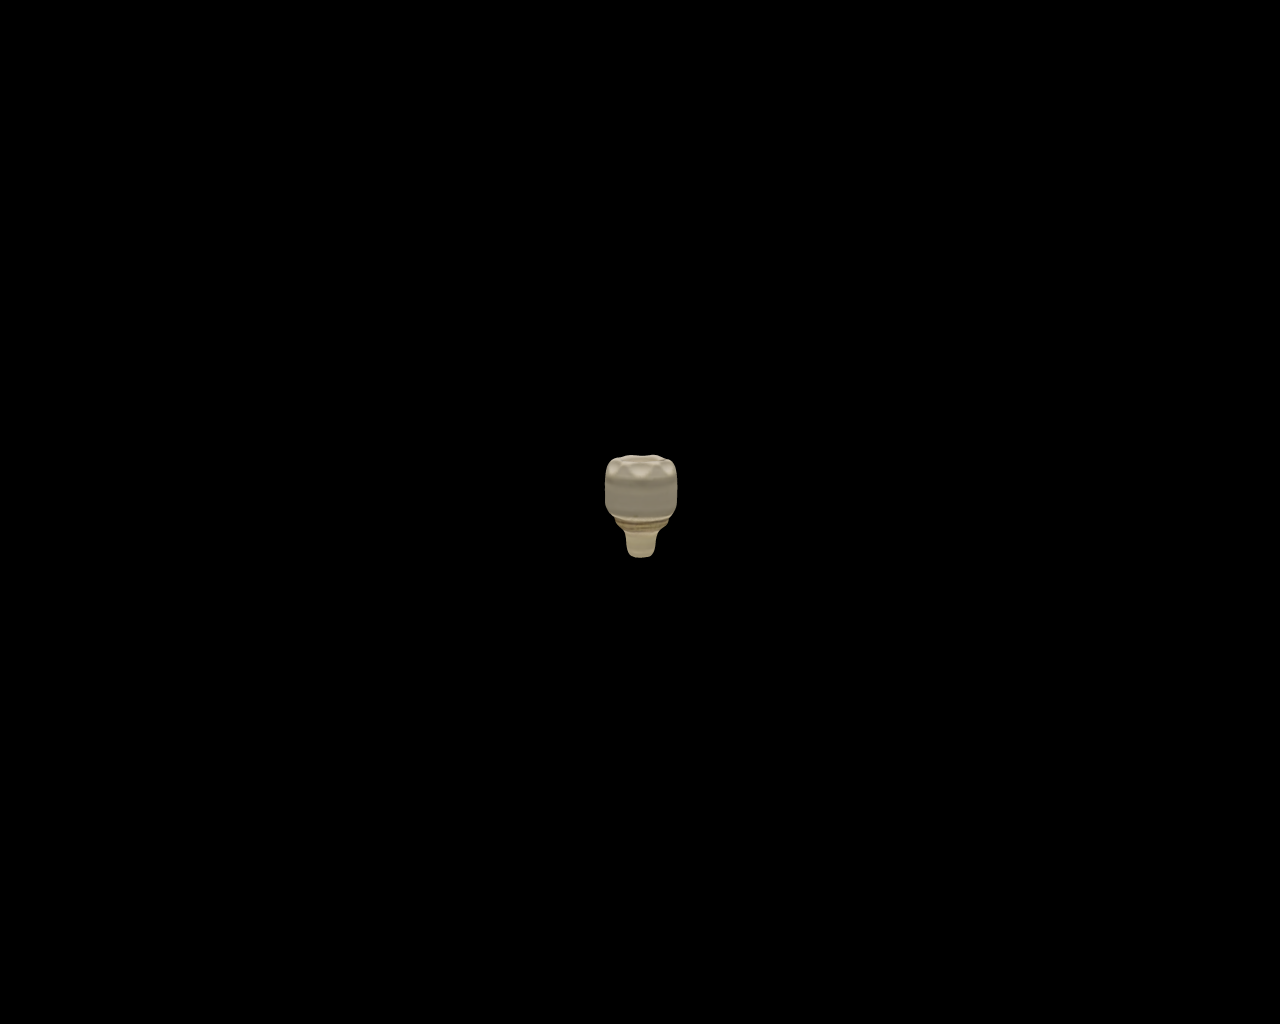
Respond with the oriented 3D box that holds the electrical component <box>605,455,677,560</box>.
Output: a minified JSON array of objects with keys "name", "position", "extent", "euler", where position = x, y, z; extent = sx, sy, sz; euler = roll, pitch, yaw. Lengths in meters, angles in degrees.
[{"name":"electrical component","position":[0.001,-0.003,0.650],"extent":[0.043,0.062,0.043],"euler":[0,11,0]}]
